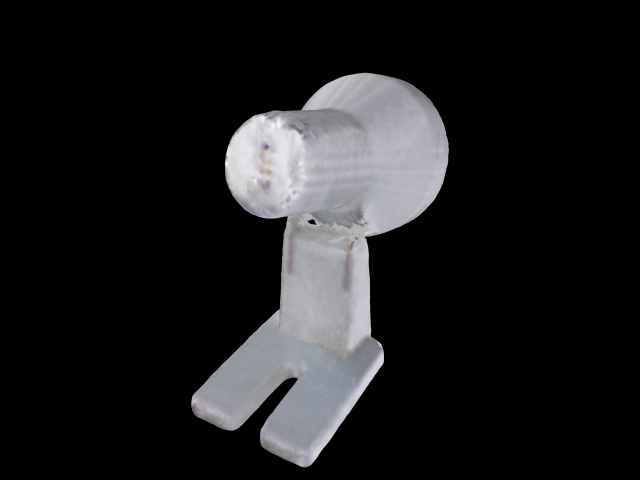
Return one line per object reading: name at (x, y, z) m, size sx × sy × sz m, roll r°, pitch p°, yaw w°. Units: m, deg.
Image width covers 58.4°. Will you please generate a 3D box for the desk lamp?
desk lamp at (0.004, 0.001, 0.400) m, size 0.117 × 0.214 × 0.204 m, roll 14°, pitch 32°, yaw 24°
